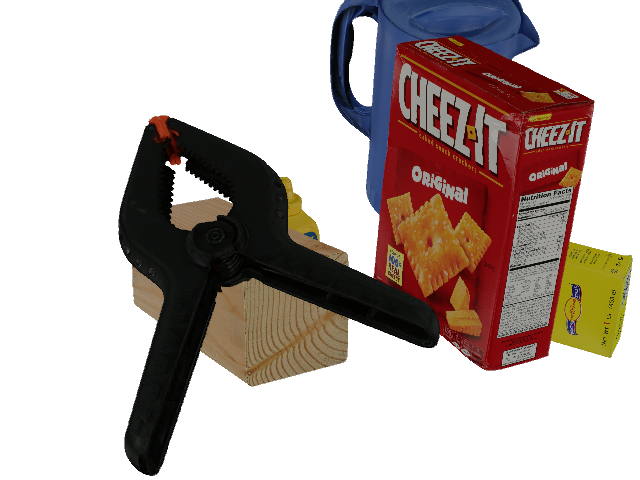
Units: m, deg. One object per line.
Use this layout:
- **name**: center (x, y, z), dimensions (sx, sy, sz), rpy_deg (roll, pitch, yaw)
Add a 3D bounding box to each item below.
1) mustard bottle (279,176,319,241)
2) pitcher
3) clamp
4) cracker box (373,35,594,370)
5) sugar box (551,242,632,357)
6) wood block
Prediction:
- **mustard bottle**: center (-0.041, 0.025, 1.128), dimensions (0.058, 0.192, 0.096), rpy_deg (22, 31, 39)
- **pitcher**: center (0.098, -0.132, 1.037), dimensions (0.144, 0.243, 0.149), rpy_deg (-21, 50, -26)
- **clamp**: center (-0.041, 0.008, 0.569), dimensions (0.164, 0.210, 0.036), rpy_deg (-17, -36, -5)
- **cracker box**: center (0.116, -0.031, 0.827), dimensions (0.072, 0.214, 0.164), rpy_deg (-12, 31, -27)
- **sugar box**: center (0.195, 0.040, 0.998), dimensions (0.176, 0.093, 0.048), rpy_deg (13, 34, 22)
- **wood block**: center (-0.071, 0.034, 0.864), dimensions (0.090, 0.090, 0.206), rpy_deg (-11, 19, -31)
